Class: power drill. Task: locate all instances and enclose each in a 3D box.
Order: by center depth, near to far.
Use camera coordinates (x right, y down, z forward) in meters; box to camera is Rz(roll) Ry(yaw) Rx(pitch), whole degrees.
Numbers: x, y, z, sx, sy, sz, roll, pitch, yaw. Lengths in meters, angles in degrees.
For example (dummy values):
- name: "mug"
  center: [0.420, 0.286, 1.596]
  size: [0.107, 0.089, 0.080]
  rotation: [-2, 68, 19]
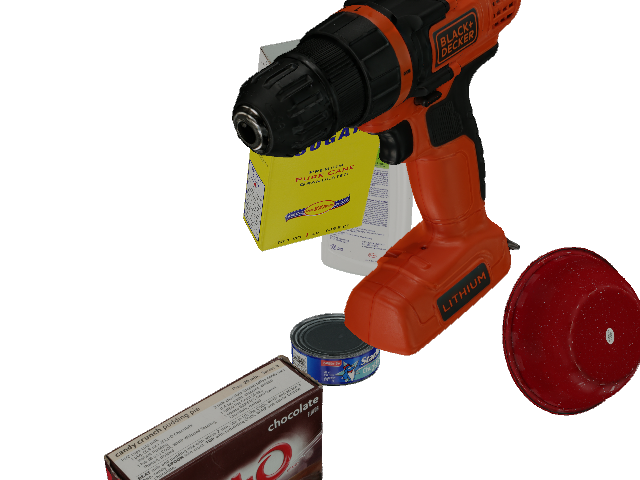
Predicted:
- name: "power drill"
  center: [0.040, -0.036, 0.543]
  size: [0.057, 0.187, 0.184]
  rotation: [26, 47, 38]

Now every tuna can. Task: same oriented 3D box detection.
- name: "tuna can"
  center: [0.014, 0.103, 1.013]
  size: [0.086, 0.034, 0.086]
  rotation: [-2, 23, 1]

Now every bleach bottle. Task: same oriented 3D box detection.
- name: "bleach bottle"
  center: [0.057, -0.083, 1.108]
  size: [0.102, 0.251, 0.068]
  rotation: [11, 32, 10]

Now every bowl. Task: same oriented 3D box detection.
- name: "bowl"
  center: [0.251, 0.087, 0.999]
  size: [0.161, 0.162, 0.055]
  rotation: [0, 0, -27]

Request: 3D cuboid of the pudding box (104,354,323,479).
- name: "pudding box"
  center: [-0.050, 0.122, 0.544]
  size: [0.113, 0.090, 0.039]
  rotation: [-29, 46, -33]

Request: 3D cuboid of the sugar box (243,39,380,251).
- name: "sugar box"
  center: [-0.003, -0.072, 0.796]
  size: [0.093, 0.048, 0.176]
  rotation: [-15, -35, -20]
